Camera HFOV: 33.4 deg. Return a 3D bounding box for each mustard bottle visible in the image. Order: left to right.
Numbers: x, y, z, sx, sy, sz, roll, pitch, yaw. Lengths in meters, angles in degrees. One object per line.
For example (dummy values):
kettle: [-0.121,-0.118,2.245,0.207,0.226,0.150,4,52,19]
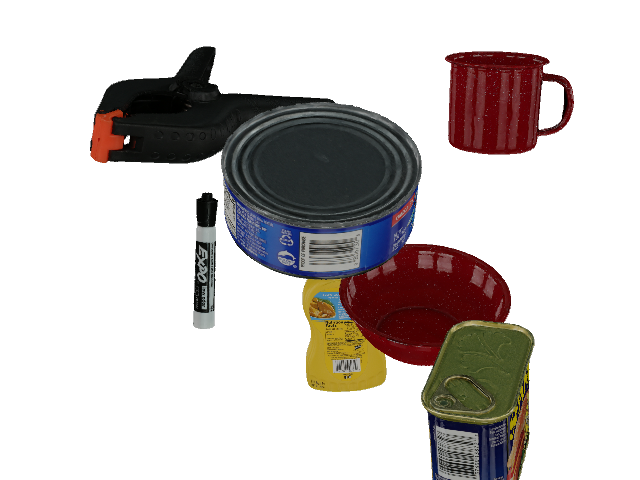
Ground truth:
mustard bottle: [0.027,0.082,1.255,0.096,0.192,0.058,-3,21,0]

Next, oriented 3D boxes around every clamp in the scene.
clamp: [-0.082,-0.085,0.661,0.120,0.039,0.171,27,28,36]

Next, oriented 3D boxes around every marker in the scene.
marker: [-0.101,0.018,0.939,0.020,0.121,0.020,3,14,-1]

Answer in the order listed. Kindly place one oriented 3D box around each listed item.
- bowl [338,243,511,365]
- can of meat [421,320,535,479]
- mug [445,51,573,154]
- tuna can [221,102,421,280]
bowl: [0.097,0.069,1.016,0.162,0.055,0.162,0,35,-1]
can of meat: [0.103,0.114,0.682,0.057,0.084,0.102,5,30,19]
mug: [0.170,-0.125,0.970,0.117,0.081,0.093,5,18,13]
tuna can: [0.000,-0.022,0.465,0.086,0.034,0.086,1,42,-1]
